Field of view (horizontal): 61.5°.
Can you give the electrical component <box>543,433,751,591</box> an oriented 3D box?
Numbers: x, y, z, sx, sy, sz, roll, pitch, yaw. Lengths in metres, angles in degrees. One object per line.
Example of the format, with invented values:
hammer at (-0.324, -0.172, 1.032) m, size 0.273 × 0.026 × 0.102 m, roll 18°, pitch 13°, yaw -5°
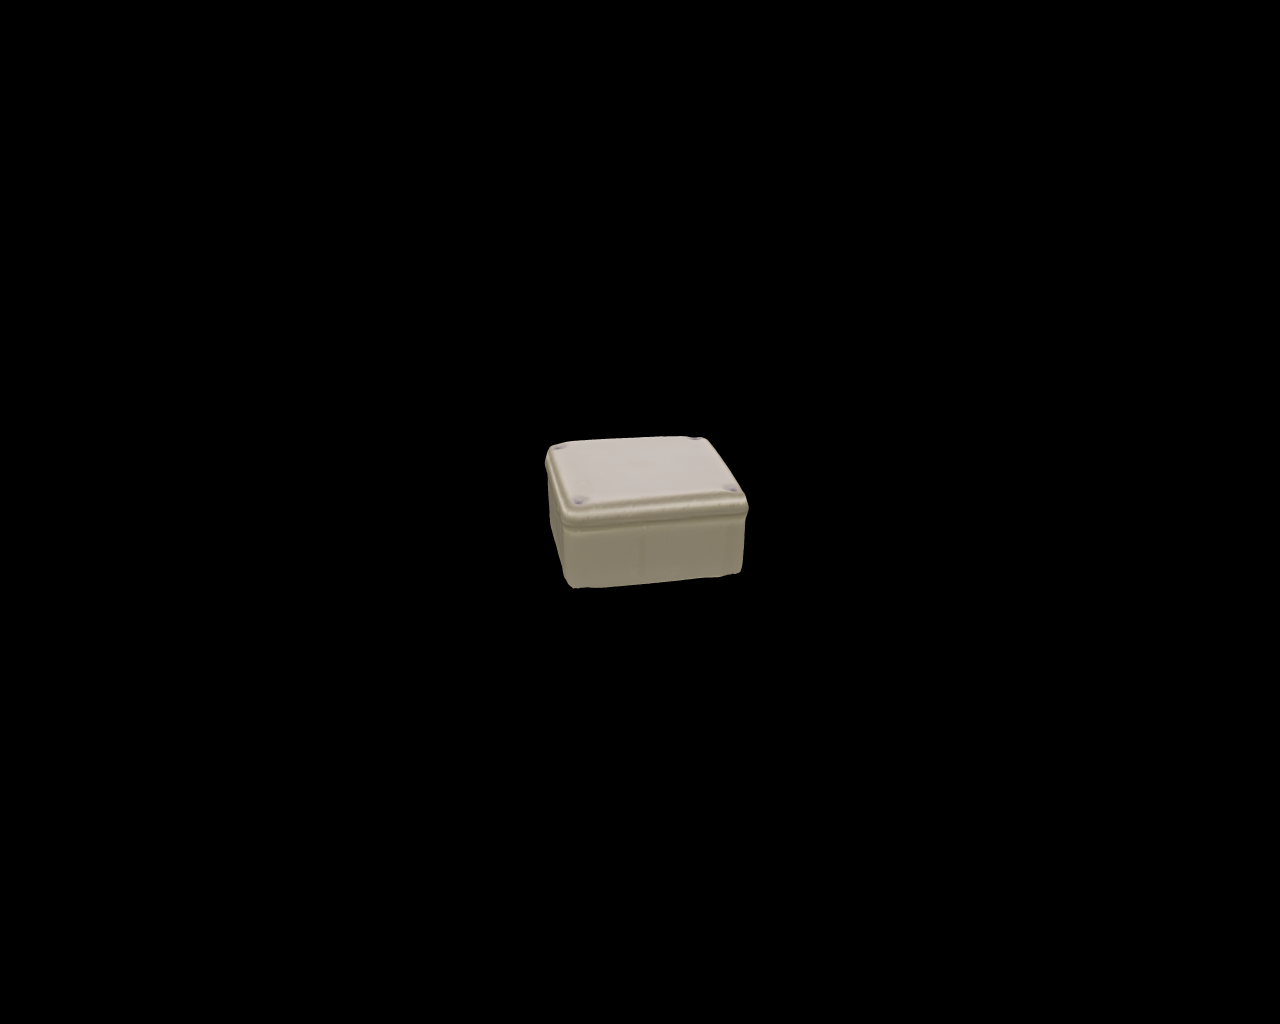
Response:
electrical component at (0.001, -0.003, 0.650) m, size 0.109 × 0.056 × 0.109 m, roll -4°, pitch 24°, yaw -9°
